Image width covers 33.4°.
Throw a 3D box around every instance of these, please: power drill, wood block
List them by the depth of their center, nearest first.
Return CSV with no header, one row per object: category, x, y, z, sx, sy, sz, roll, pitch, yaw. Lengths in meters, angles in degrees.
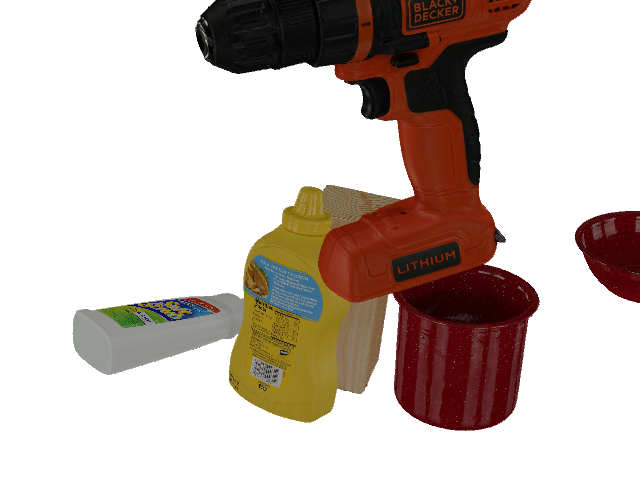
power drill,0.030,-0.062,0.579,0.184,0.188,0.057,-15,32,-16
wood block,0.028,0.055,1.200,0.090,0.206,0.090,12,24,11

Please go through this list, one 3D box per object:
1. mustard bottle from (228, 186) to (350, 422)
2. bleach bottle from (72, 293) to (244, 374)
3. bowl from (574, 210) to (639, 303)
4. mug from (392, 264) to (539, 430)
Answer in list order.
mustard bottle,-0.022,0.048,0.888,0.096,0.192,0.058,21,23,32
bleach bottle,-0.195,0.111,1.425,0.250,0.068,0.103,-12,27,-39
bowl,0.356,0.024,1.156,0.162,0.055,0.162,-1,26,0
mug,0.093,0.064,0.704,0.093,0.081,0.117,6,24,9
